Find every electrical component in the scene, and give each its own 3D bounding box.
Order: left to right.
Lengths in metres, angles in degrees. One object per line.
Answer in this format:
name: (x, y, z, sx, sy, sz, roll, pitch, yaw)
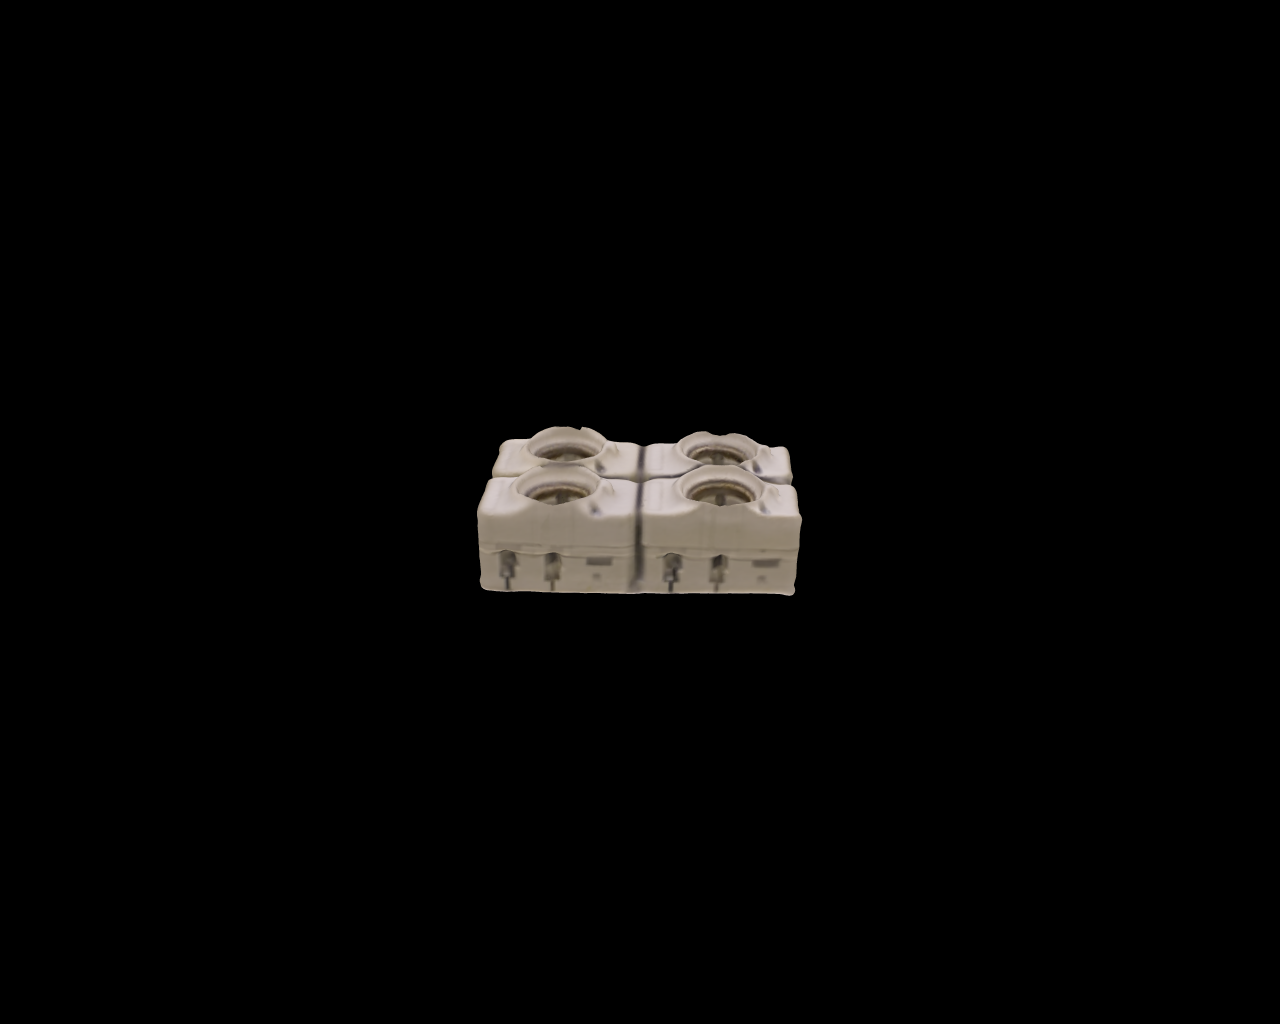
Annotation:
electrical component: (0.001, -0.003, 0.650, 0.186, 0.060, 0.105, 1, 28, 2)
